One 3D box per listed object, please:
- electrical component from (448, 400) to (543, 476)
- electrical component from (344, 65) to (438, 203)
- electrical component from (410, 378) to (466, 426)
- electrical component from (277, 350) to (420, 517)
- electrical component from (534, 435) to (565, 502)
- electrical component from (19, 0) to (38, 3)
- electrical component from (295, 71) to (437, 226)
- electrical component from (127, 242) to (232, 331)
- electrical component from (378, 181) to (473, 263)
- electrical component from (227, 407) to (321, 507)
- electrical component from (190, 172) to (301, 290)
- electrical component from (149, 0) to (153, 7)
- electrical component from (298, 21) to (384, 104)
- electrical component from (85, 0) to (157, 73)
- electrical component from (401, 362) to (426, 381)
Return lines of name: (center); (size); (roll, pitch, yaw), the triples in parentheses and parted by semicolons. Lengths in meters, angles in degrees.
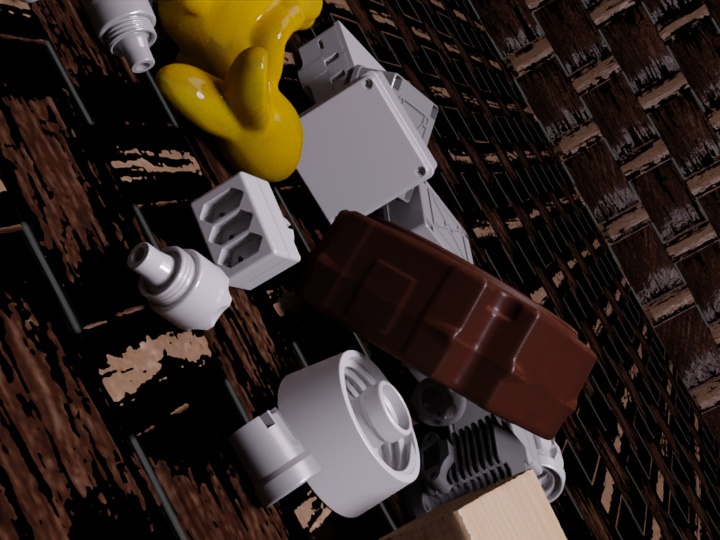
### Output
electrical component: (0.124, 0.161, 0.978); (0.061, 0.062, 0.096); (46, 23, -37)
electrical component: (0.021, -0.133, 1.072); (0.109, 0.056, 0.108); (23, 84, -61)
electrical component: (0.073, 0.115, 0.942); (0.062, 0.043, 0.043); (19, 44, -65)
electrical component: (0.000, 0.106, 0.733); (0.108, 0.060, 0.108); (51, 20, -27)
electrical component: (0.171, 0.194, 1.060); (0.078, 0.058, 0.057); (53, 17, -23)
electrical component: (-0.212, -0.189, 0.654); (0.046, 0.040, 0.040); (40, 26, -60)
electrical component: (-0.003, -0.109, 0.978); (0.108, 0.109, 0.056); (58, 16, -6)
electrical component: (-0.108, 0.006, 0.627); (0.062, 0.043, 0.043); (41, 26, -43)
electrical component: (0.071, -0.031, 1.137); (0.108, 0.056, 0.108); (49, 21, -31)
electrical component: (-0.051, 0.109, 0.629); (0.046, 0.040, 0.040); (56, 17, 7)
electrical component: (-0.072, -0.024, 0.761); (0.077, 0.047, 0.065); (16, 47, -65)
electrical component: (-0.169, -0.206, 0.801); (0.035, 0.035, 0.061); (23, 44, -62)
electrical component: (0.000, -0.186, 1.175); (0.150, 0.062, 0.089); (37, 29, -51)
electrical component: (-0.162, -0.168, 0.747); (0.062, 0.043, 0.043); (66, 19, 11)
electrical component: (0.075, 0.075, 0.975); (0.081, 0.064, 0.042); (51, 21, -28)
